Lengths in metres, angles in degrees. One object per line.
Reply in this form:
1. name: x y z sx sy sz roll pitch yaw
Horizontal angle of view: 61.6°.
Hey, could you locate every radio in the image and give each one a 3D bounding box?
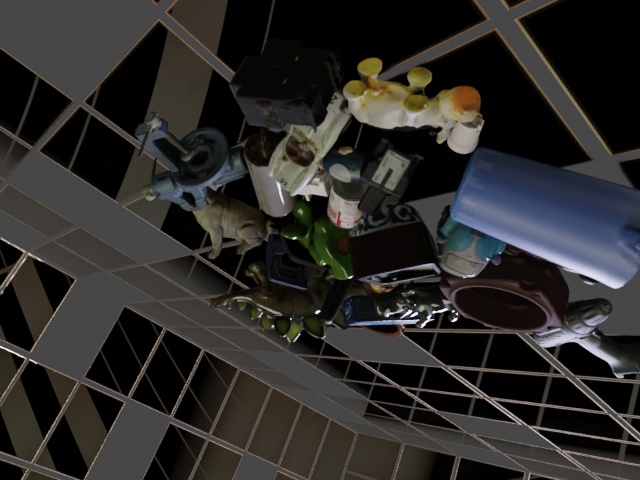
1. radio: 0.136 0.031 0.936 0.131 0.073 0.229 -13 168 14

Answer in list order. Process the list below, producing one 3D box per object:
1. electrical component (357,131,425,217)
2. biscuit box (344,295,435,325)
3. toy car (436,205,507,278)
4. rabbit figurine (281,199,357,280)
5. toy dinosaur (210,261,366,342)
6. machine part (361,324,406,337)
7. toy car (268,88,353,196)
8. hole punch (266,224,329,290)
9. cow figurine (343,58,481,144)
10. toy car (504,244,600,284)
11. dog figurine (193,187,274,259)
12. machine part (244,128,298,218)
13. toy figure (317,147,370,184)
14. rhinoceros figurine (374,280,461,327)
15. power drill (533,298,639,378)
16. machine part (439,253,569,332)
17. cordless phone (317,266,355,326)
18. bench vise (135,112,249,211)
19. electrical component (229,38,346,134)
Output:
1. electrical component: 0.099 -0.096 0.805 0.075 0.048 0.119 23 116 -4
2. biscuit box: 0.157 0.159 1.228 0.203 0.063 0.059 1 162 -17
3. toy car: 0.230 0.007 0.866 0.109 0.103 0.161 21 -179 2
4. rabbit figurine: -0.002 -0.003 1.075 0.159 0.121 0.170 29 170 -28
5. toy dinosaur: -0.019 0.132 1.262 0.472 0.198 0.105 -7 170 -11
6. machine part: 0.147 0.187 1.396 0.179 0.056 0.179 20 154 10
7. toy car: -0.018 -0.147 0.804 0.073 0.056 0.201 41 137 4
8. hole punch: -0.059 0.038 1.163 0.142 0.116 0.092 17 125 -36
9. cow figurine: 0.119 -0.168 0.693 0.168 0.068 0.098 19 161 17
10. toy car: 0.388 0.020 0.863 0.202 0.053 0.089 22 152 6
11. dog figurine: -0.200 -0.074 1.143 0.172 0.121 0.190 -18 123 -5
12. machine part: -0.085 -0.115 0.964 0.079 0.079 0.243 17 155 14
13. toy figure: 0.017 -0.130 0.874 0.155 0.058 0.064 15 115 21
14. rhinoceros figurine: 0.212 0.133 1.144 0.190 0.073 0.112 -7 150 7
15. power drill: 0.542 0.189 1.036 0.207 0.086 0.232 22 157 -8
16. machine part: 0.343 0.094 1.006 0.201 0.087 0.201 0 145 41
17. cordless phone: 0.058 0.094 1.133 0.088 0.184 0.147 38 152 -20
18. bench vise: -0.252 -0.144 0.958 0.224 0.129 0.240 -5 156 19
19. electrical component: -0.048 -0.204 0.707 0.134 0.115 0.058 11 151 20
